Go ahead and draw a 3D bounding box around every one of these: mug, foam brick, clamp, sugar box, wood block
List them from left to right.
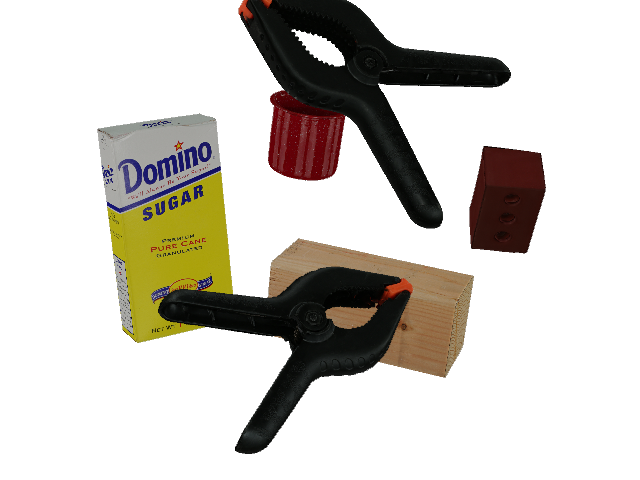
[{"bbox_3d":[-0.126,-0.011,0.889,0.093,0.176,0.048,-13,20,-26],"label":"sugar box"},{"bbox_3d":[-0.019,0.055,0.706,0.171,0.120,0.039,-27,-19,-34],"label":"clamp"},{"bbox_3d":[-0.012,-0.125,1.238,0.093,0.081,0.117,17,27,17],"label":"mug"},{"bbox_3d":[0.031,-0.111,0.774,0.210,0.164,0.036,26,-31,-9],"label":"clamp"},{"bbox_3d":[0.053,0.072,1.173,0.206,0.091,0.090,12,22,17],"label":"wood block"},{"bbox_3d":[0.163,-0.035,0.938,0.053,0.078,0.051,5,44,1],"label":"foam brick"}]
